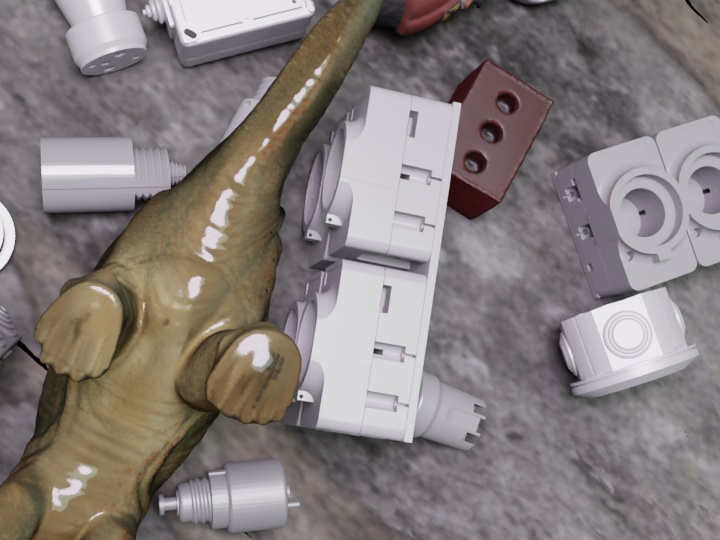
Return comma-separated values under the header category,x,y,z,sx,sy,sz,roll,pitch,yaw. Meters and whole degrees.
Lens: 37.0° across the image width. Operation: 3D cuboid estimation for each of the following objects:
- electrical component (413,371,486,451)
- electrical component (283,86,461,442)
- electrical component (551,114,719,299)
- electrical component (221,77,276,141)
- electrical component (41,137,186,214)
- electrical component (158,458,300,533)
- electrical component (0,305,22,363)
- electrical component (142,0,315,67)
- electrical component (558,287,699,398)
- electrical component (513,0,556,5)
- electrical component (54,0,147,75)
category,x,y,z,sx,sy,sz,roll,pitch,yaw
electrical component,0.048,0.087,0.656,0.046,0.040,0.040,22,78,-17
electrical component,0.000,0.000,0.619,0.060,0.105,0.186,11,81,-12
electrical component,0.216,-0.048,0.701,0.150,0.062,0.089,-18,88,-15
electrical component,-0.056,-0.083,0.647,0.043,0.043,0.081,28,77,-9
electrical component,-0.142,-0.055,0.622,0.081,0.043,0.043,-2,84,-15
electrical component,-0.076,0.131,0.618,0.078,0.040,0.040,-3,84,-14
electrical component,-0.226,0.055,0.559,0.048,0.100,0.099,43,87,-10
electrical component,-0.083,-0.162,0.644,0.096,0.061,0.061,-17,89,-11
electrical component,0.164,0.046,0.669,0.080,0.080,0.051,-16,82,-15
electrical component,0.116,-0.209,0.706,0.048,0.048,0.062,-3,77,-14
electrical component,-0.153,-0.148,0.630,0.045,0.045,0.055,-20,89,-15
